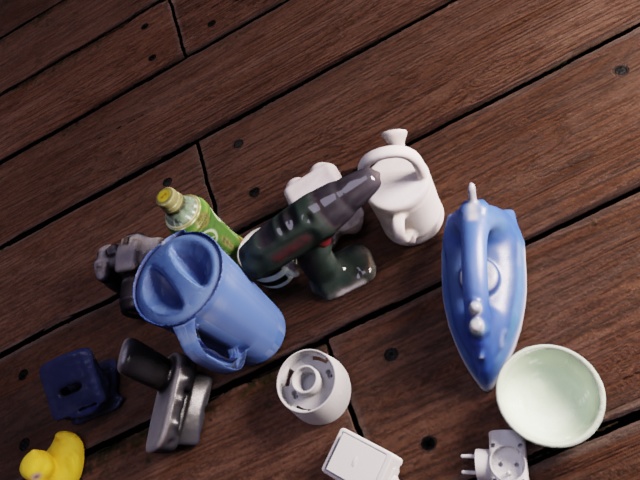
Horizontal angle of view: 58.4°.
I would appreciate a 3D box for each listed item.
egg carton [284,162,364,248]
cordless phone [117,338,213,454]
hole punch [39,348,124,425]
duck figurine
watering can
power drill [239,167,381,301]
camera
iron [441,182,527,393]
[{"bbox_3d":[0.005,-0.058,0.955,0.107,0.070,0.150,-32,55,4],"label":"egg carton"},{"bbox_3d":[-0.247,0.227,0.834,0.094,0.185,0.147,-7,60,20],"label":"cordless phone"},{"bbox_3d":[-0.396,0.243,0.946,0.108,0.091,0.101,-24,56,9],"label":"hole punch"},{"bbox_3d":[-0.428,0.352,0.902,0.077,0.086,0.104,-2,62,22],"label":"duck figurine"},{"bbox_3d":[0.113,-0.084,0.846,0.101,0.195,0.172,-27,56,7],"label":"watering can"},{"bbox_3d":[0.008,0.003,0.835,0.229,0.209,0.075,-28,56,7],"label":"power drill"},{"bbox_3d":[-0.331,0.066,1.009,0.143,0.101,0.137,-12,59,17],"label":"camera"},{"bbox_3d":[0.212,0.057,0.760,0.118,0.142,0.258,-5,61,21],"label":"iron"}]
